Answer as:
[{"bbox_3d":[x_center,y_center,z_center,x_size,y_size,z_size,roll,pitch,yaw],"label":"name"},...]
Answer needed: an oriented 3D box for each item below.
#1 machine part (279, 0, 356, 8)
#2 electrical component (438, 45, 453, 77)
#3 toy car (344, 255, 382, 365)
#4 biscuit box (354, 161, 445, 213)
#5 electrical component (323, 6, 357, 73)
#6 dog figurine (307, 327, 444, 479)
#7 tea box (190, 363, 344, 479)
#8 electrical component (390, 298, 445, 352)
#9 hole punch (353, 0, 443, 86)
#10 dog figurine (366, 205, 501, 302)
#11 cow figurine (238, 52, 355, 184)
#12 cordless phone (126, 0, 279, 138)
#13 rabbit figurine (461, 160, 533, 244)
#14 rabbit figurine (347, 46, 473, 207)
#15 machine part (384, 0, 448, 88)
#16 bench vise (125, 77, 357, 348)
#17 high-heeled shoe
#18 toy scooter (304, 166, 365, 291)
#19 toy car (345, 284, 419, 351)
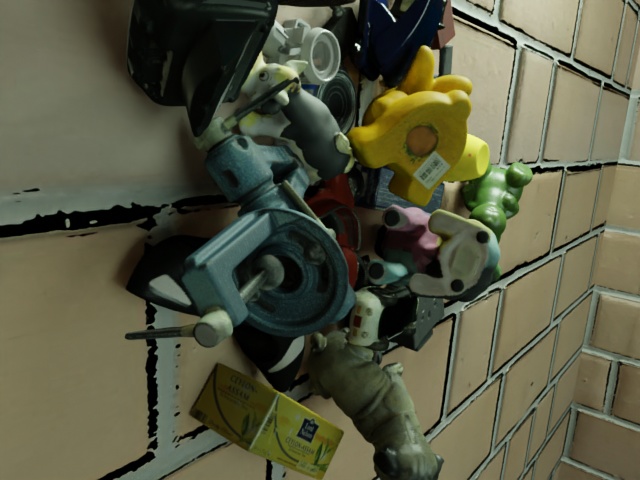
[{"bbox_3d":[-0.044,-0.241,0.439,0.179,0.180,0.056,0,104,-53],"label":"machine part"},{"bbox_3d":[0.175,-0.236,0.828,0.075,0.048,0.119,-30,123,-45],"label":"electrical component"},{"bbox_3d":[0.063,0.123,0.794,0.089,0.053,0.202,-15,114,-47],"label":"toy car"},{"bbox_3d":[0.113,-0.069,0.789,0.202,0.059,0.062,6,95,-53],"label":"biscuit box"},{"bbox_3d":[0.022,-0.243,0.645,0.063,0.021,0.093,-56,141,-25],"label":"electrical component"},{"bbox_3d":[0.060,0.209,0.675,0.172,0.191,0.121,31,101,-19],"label":"dog figurine"},{"bbox_3d":[-0.055,0.214,0.625,0.068,0.098,0.169,-62,143,-17],"label":"tea box"},{"bbox_3d":[0.163,0.119,0.920,0.115,0.058,0.134,-35,127,-39],"label":"electrical component"},{"bbox_3d":[0.097,-0.254,0.662,0.142,0.092,0.115,-19,119,-75],"label":"hole punch"},{"bbox_3d":[0.156,0.017,0.744,0.219,0.192,0.108,5,96,-69],"label":"dog figurine"},{"bbox_3d":[-0.027,-0.125,0.549,0.068,0.098,0.167,-66,148,-25],"label":"cow figurine"},{"bbox_3d":[-0.133,-0.180,0.406,0.184,0.146,0.089,35,64,-10],"label":"cordless phone"},{"bbox_3d":[0.310,-0.056,1.013,0.170,0.121,0.159,-59,165,-45],"label":"rabbit figurine"},{"bbox_3d":[0.099,-0.147,0.646,0.122,0.173,0.162,29,102,-19],"label":"rabbit figurine"},{"bbox_3d":[0.125,-0.271,0.739,0.039,0.084,0.138,-72,173,-70],"label":"machine part"},{"bbox_3d":[-0.053,0.000,0.449,0.223,0.129,0.240,67,22,-13],"label":"bench vise"},{"bbox_3d":[-0.098,0.098,0.551,0.145,0.086,0.248,-35,123,-37],"label":"high-heeled shoe"},{"bbox_3d":[-0.001,-0.002,0.647,0.135,0.075,0.183,-10,106,-53],"label":"toy scooter"},{"bbox_3d":[0.091,0.097,0.724,0.201,0.056,0.073,-1,102,-63],"label":"toy car"}]
